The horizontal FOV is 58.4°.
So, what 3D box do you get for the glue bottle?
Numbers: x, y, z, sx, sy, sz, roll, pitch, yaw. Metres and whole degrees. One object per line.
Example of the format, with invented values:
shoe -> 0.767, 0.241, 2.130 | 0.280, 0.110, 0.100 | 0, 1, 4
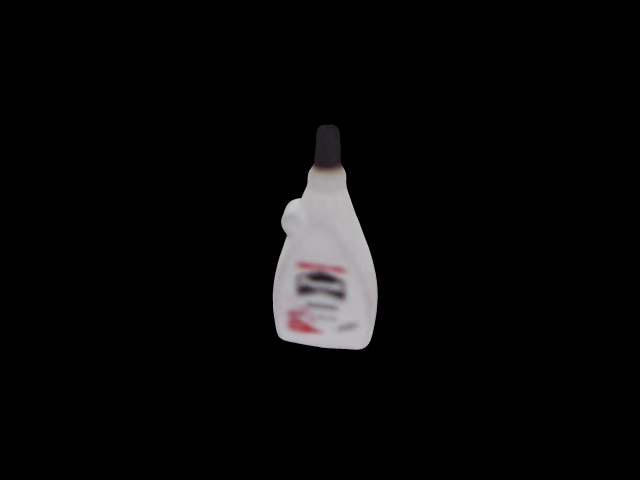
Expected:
glue bottle -> 0.004, 0.001, 0.400 | 0.078, 0.173, 0.037 | 3, 33, 5
